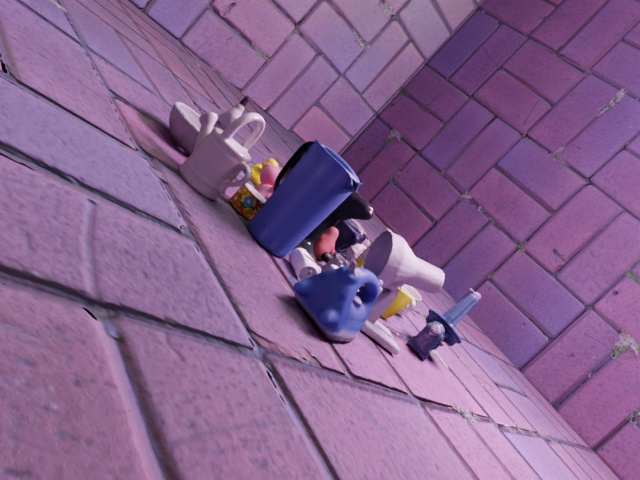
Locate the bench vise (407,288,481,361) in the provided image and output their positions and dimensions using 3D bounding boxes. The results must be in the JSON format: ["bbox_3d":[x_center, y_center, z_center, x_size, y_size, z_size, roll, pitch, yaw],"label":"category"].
[{"bbox_3d":[0.345,0.226,1.513,0.121,0.219,0.207,44,10,1],"label":"bench vise"}]

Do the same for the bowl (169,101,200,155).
[{"bbox_3d":[-0.290,-0.238,1.327,0.168,0.074,0.167,42,10,-9],"label":"bowl"}]

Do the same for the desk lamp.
[{"bbox_3d":[0.159,0.111,1.274,0.204,0.213,0.117,40,11,-22],"label":"desk lamp"}]

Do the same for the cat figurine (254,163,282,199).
[{"bbox_3d":[-0.127,-0.145,1.464,0.067,0.117,0.127,39,11,-27],"label":"cat figurine"}]

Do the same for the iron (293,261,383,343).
[{"bbox_3d":[0.061,0.109,1.100,0.118,0.141,0.259,49,11,26],"label":"iron"}]

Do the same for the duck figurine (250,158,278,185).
[{"bbox_3d":[-0.158,-0.199,1.651,0.078,0.086,0.104,36,12,-36],"label":"duck figurine"}]

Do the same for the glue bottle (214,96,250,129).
[{"bbox_3d":[-0.246,-0.315,1.527,0.078,0.173,0.037,45,10,5],"label":"glue bottle"}]

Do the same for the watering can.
[{"bbox_3d":[-0.193,-0.189,1.165,0.173,0.194,0.101,44,10,0],"label":"watering can"}]

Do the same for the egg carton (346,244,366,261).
[{"bbox_3d":[0.150,0.079,1.777,0.151,0.069,0.107,38,11,-29],"label":"egg carton"}]

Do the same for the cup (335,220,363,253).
[{"bbox_3d":[0.074,-0.001,1.731,0.092,0.095,0.117,38,11,-28],"label":"cup"}]

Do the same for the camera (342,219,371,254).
[{"bbox_3d":[0.090,-0.024,1.871,0.136,0.100,0.144,50,12,33],"label":"camera"}]

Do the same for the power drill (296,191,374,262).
[{"bbox_3d":[0.023,-0.043,1.381,0.076,0.208,0.229,38,12,-29],"label":"power drill"}]

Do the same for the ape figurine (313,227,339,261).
[{"bbox_3d":[0.014,0.005,1.477,0.078,0.092,0.076,43,10,-2],"label":"ape figurine"}]
